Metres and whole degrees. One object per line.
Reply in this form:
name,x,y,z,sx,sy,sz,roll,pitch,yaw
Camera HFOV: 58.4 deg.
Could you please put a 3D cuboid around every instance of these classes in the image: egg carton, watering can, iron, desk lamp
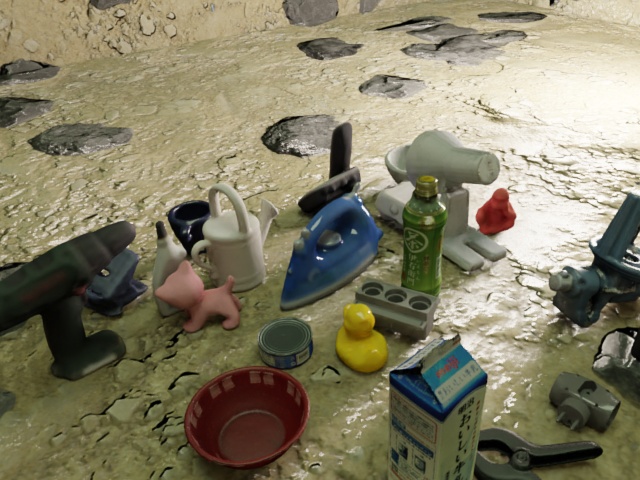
egg carton,0.187,-0.064,1.176,0.107,0.069,0.149,-24,38,-28
watering can,-0.152,-0.016,1.018,0.100,0.194,0.173,12,36,22
iron,0.009,0.004,1.022,0.118,0.141,0.259,19,39,30
desk lamp,0.258,-0.085,1.071,0.118,0.214,0.202,-21,37,-25

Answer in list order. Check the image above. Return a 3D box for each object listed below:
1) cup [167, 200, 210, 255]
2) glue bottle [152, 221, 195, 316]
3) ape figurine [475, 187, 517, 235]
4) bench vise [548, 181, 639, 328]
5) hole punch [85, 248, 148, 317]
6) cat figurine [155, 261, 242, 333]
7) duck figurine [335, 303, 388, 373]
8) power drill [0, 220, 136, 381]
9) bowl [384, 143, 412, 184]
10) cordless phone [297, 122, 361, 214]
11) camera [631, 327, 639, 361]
cup,-0.244,-0.011,1.108,0.091,0.095,0.117,-2,33,2
glue bottle,-0.249,0.043,0.955,0.078,0.173,0.037,-23,38,-27
ape figurine,0.352,-0.061,1.136,0.077,0.092,0.076,17,38,28
bench vise,0.457,0.026,0.877,0.208,0.220,0.121,-27,40,-31
hole punch,-0.372,0.067,1.005,0.108,0.091,0.101,16,38,27
cat figurine,-0.197,0.087,0.934,0.128,0.118,0.067,-7,33,-5
duck figurine,0.062,0.139,0.861,0.078,0.086,0.104,-14,35,-16
power drill,-0.363,0.096,0.852,0.230,0.209,0.075,-27,40,-31
bowl,0.230,-0.157,1.309,0.167,0.075,0.167,-2,33,2
cordless phone,0.020,-0.152,1.218,0.093,0.185,0.148,22,41,34
camera,0.496,0.156,0.784,0.137,0.101,0.142,-23,38,-27
